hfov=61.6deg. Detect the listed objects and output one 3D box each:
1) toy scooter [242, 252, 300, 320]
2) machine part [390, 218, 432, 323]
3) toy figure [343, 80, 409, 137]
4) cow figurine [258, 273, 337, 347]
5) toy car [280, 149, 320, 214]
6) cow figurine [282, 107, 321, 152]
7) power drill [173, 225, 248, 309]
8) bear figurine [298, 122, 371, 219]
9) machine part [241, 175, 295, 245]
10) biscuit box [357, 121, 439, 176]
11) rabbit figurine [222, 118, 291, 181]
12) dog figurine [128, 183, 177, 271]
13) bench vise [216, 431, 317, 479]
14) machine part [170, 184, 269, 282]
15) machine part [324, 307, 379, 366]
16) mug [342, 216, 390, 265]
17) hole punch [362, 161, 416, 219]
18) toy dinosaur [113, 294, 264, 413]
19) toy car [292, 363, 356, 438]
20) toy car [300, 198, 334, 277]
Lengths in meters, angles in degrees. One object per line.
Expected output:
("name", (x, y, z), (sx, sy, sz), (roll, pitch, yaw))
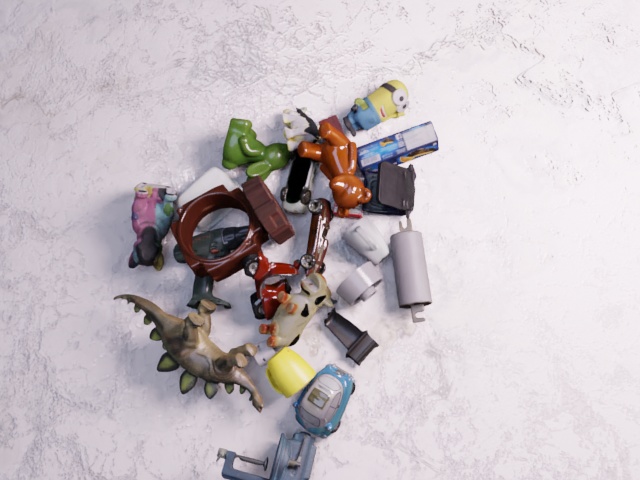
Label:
("toy scooter", (-0.106, 0.105, 1.280), (0.135, 0.183, 0.075), (-13, 29, -12))
("machine part", (0.207, 0.068, 1.234), (0.079, 0.079, 0.243), (-9, 74, 12))
("toy figure", (0.141, -0.338, 1.362), (0.180, 0.082, 0.089), (-29, 72, 8))
("cow figurine", (-0.044, 0.164, 1.257), (0.086, 0.127, 0.195), (41, 106, 42))
("toy car", (-0.048, -0.163, 1.377), (0.074, 0.056, 0.201), (7, 75, 22))
("cow figurine", (-0.049, -0.296, 1.384), (0.098, 0.068, 0.167), (-10, 40, -1))
("power drill", (-0.262, 0.069, 1.355), (0.232, 0.086, 0.207), (-6, 77, 14))
("bear figurine", (0.037, -0.161, 1.287), (0.120, 0.132, 0.196), (-32, 55, 38))
("machine part", (-0.124, -0.074, 1.313), (0.056, 0.179, 0.179), (-32, 70, 1))
("biscuit box", (0.189, -0.223, 1.327), (0.203, 0.062, 0.059), (-19, 72, 10))
("rabbit figurine", (-0.162, -0.224, 1.393), (0.170, 0.121, 0.159), (14, 72, 3))
("dog figurine", (-0.448, -0.030, 1.419), (0.108, 0.192, 0.219), (8, 103, -20))
("bench vise", (-0.113, 0.514, 1.160), (0.241, 0.128, 0.223), (16, 71, 0))
("machine part", (-0.243, -0.019, 1.301), (0.201, 0.087, 0.201), (-29, 66, -5))
("machine part", (0.065, 0.220, 1.250), (0.084, 0.039, 0.139), (-47, 71, 4))
("mug", (0.117, 0.004, 1.265), (0.081, 0.109, 0.107), (-41, 83, -5))
("hole punch", (0.165, -0.118, 1.297), (0.116, 0.092, 0.142), (13, 71, -26))
("toy dinosaur", (-0.308, 0.245, 1.268), (0.472, 0.105, 0.198), (41, 111, 16))
("toy car", (0.008, 0.357, 1.193), (0.109, 0.103, 0.161), (31, 86, 19))
("toy car", (-0.003, -0.004, 1.301), (0.053, 0.089, 0.202), (3, 75, 19))
